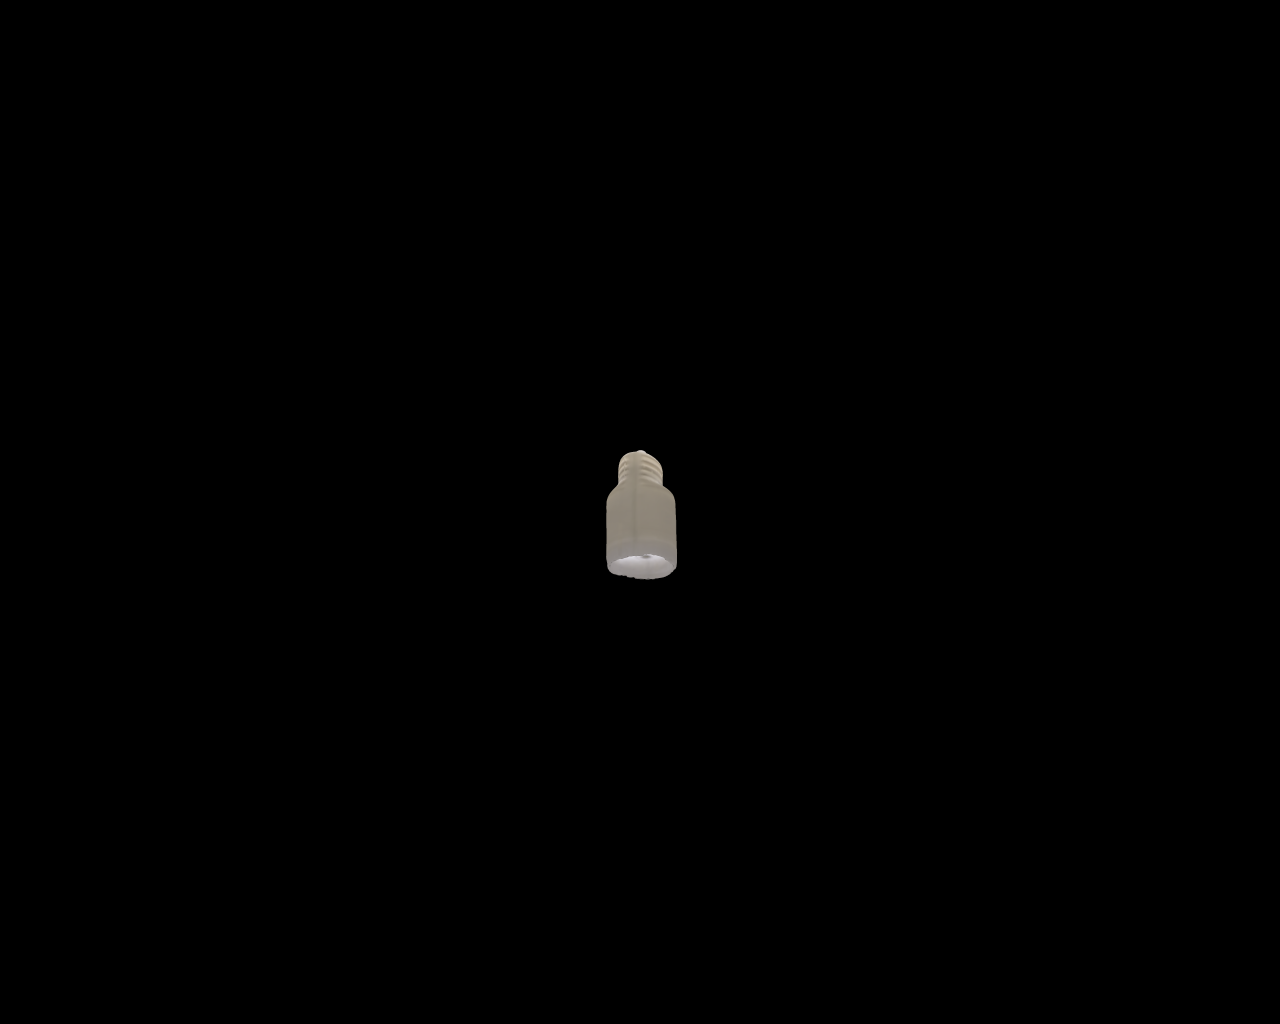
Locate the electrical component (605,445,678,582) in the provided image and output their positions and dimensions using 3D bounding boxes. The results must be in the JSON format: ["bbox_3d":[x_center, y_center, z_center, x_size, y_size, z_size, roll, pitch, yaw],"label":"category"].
[{"bbox_3d":[0.001,-0.003,0.650,0.043,0.081,0.043,0,-23,0],"label":"electrical component"}]
